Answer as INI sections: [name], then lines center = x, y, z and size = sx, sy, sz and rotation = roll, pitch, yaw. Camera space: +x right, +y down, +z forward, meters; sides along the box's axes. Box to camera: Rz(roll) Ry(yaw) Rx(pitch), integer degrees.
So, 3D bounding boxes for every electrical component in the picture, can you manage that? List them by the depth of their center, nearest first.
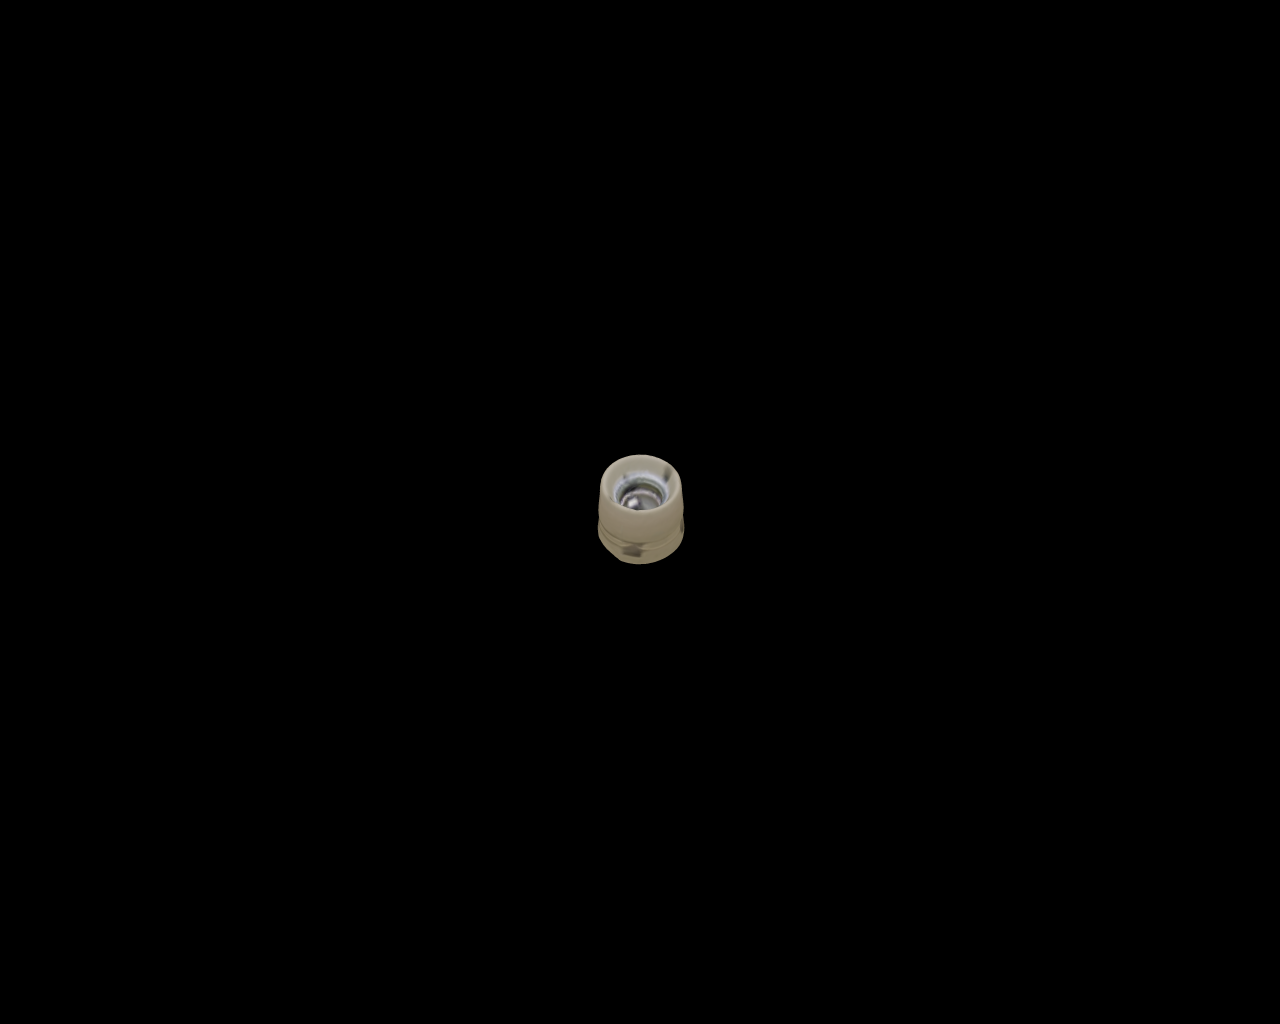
[electrical component]
center = 0.001, -0.003, 0.650
size = 0.055, 0.055, 0.047
rotation = 0, -41, 0
